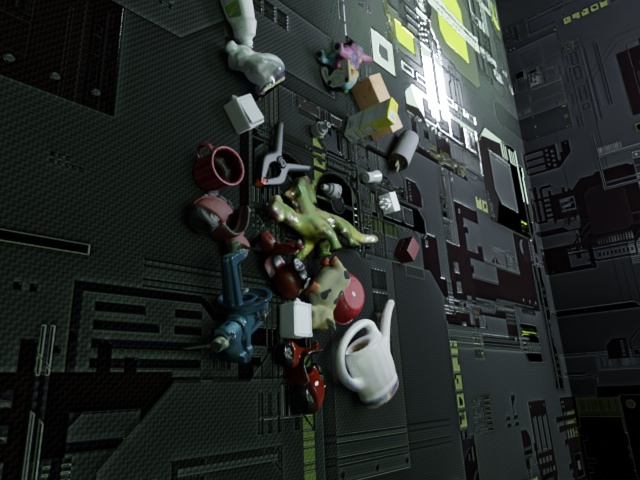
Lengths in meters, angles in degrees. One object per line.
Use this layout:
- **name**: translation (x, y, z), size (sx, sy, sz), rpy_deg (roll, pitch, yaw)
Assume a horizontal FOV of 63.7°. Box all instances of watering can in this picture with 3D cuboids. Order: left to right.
- **watering can**: translation (0.158, 0.319, 1.439), size (0.352, 0.103, 0.223), rpy_deg (-29, 99, -51)

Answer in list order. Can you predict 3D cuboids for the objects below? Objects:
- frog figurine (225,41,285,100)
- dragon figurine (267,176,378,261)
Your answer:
- **frog figurine**: translation (-0.171, -0.464, 1.356), size (0.158, 0.122, 0.139), rpy_deg (54, 8, -9)
- **dragon figurine**: translation (0.004, -0.072, 1.422), size (0.412, 0.121, 0.244), rpy_deg (-10, 76, -53)
